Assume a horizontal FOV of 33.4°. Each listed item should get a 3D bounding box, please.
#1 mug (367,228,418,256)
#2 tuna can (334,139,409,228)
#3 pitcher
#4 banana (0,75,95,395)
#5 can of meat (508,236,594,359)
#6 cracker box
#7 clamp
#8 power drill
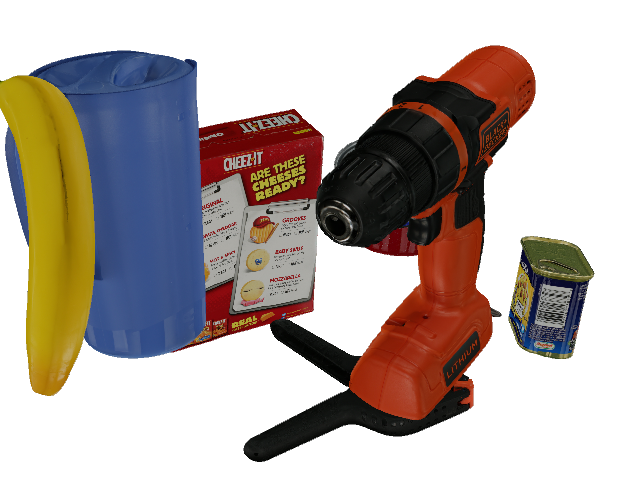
[{"bbox_3d":[0.098,-0.032,1.236,0.117,0.081,0.093,-8,20,-38],"label":"mug"},{"bbox_3d":[0.054,-0.045,0.805,0.086,0.034,0.086,-2,35,1],"label":"tuna can"},{"bbox_3d":[-0.165,-0.026,0.876,0.149,0.243,0.145,-6,24,-8],"label":"pitcher"},{"bbox_3d":[-0.152,-0.016,0.598,0.037,0.198,0.070,0,-22,-36],"label":"banana"},{"bbox_3d":[0.213,0.053,0.998,0.057,0.084,0.102,8,18,0],"label":"can of meat"},{"bbox_3d":[-0.087,-0.010,1.048,0.164,0.214,0.072,-15,38,-24],"label":"cracker box"},{"bbox_3d":[0.034,0.146,0.986,0.210,0.036,0.164,6,44,14],"label":"clamp"},{"bbox_3d":[0.055,0.005,0.580,0.057,0.188,0.184,24,41,26],"label":"power drill"}]
